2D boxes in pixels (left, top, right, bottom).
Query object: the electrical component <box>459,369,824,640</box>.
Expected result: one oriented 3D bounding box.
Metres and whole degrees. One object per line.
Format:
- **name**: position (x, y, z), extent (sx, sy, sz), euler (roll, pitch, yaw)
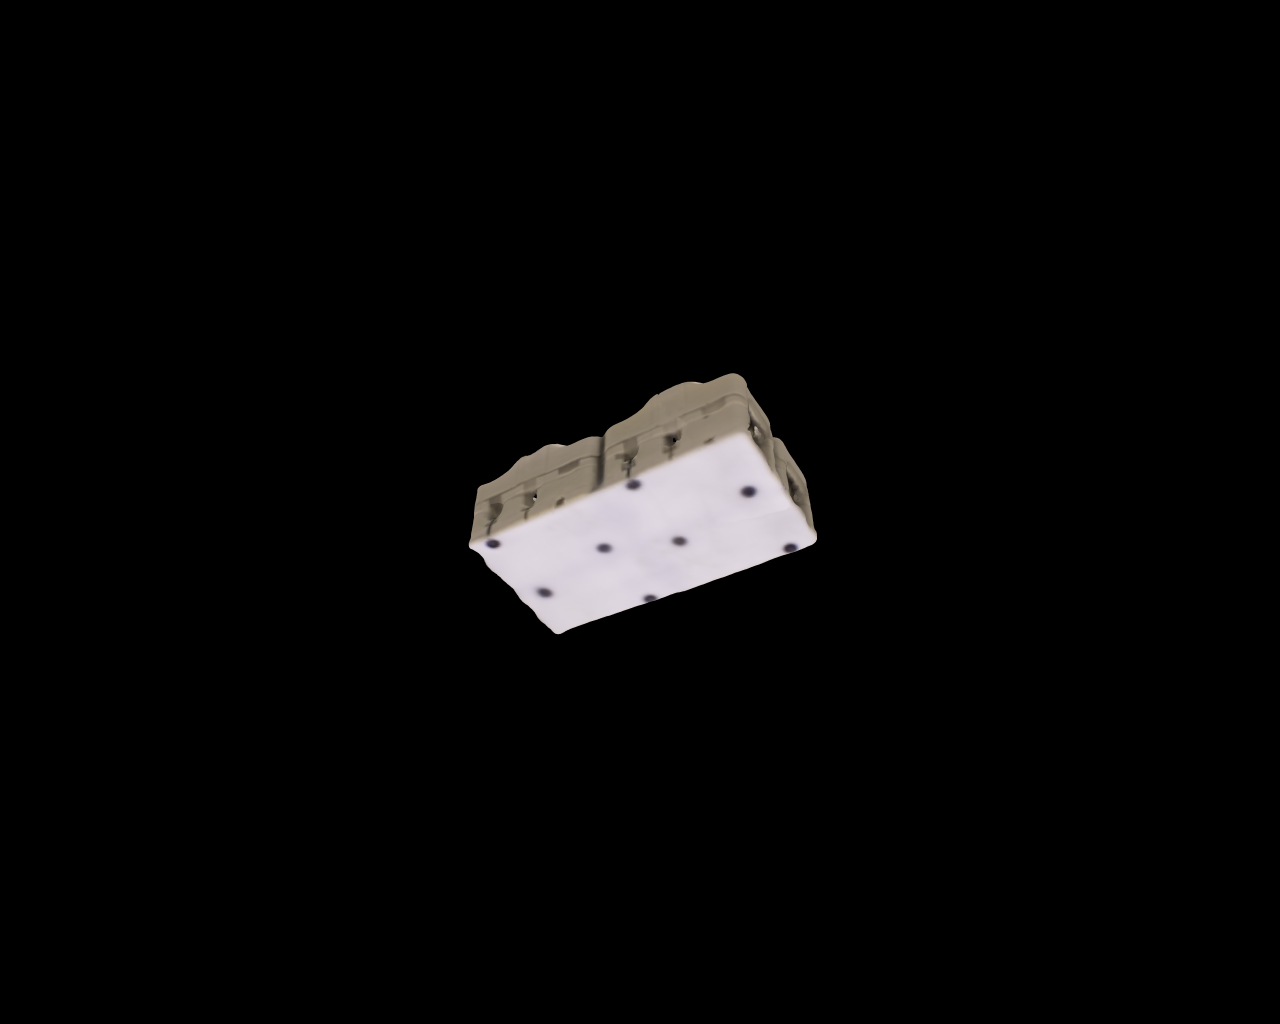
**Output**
- **electrical component**: position (0.001, -0.003, 0.650), extent (0.186, 0.060, 0.105), euler (-22, -48, 21)
